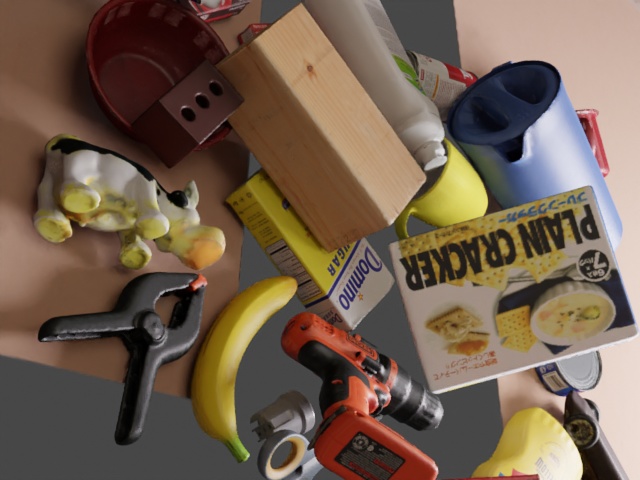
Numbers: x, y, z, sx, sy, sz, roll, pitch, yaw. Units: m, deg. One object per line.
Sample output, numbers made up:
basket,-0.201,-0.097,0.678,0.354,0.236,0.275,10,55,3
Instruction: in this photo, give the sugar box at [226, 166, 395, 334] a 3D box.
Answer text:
sugar box,-0.007,0.001,1.052,0.176,0.048,0.093,52,46,-6

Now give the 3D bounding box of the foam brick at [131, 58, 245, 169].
foam brick,-0.116,-0.111,0.934,0.053,0.051,0.078,48,48,-11

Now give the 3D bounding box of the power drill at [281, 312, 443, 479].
power drill,0.049,0.156,0.957,0.184,0.057,0.187,32,15,-17

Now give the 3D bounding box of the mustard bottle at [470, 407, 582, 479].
mustard bottle,0.197,0.262,1.086,0.191,0.058,0.096,-41,101,-43

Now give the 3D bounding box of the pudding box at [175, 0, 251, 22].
pudding box,-0.134,-0.274,1.084,0.089,0.039,0.113,-27,87,-43

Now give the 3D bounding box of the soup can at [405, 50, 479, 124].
soup can,0.127,-0.175,1.232,0.102,0.069,0.068,12,62,-35

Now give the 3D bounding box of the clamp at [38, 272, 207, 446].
clamp,-0.158,0.073,0.895,0.120,0.039,0.171,55,39,-22

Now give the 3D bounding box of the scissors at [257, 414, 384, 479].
scissors,0.000,0.181,0.962,0.201,0.016,0.096,-39,135,-42

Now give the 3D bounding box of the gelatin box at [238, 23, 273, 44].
gelatin box,-0.035,-0.193,1.132,0.089,0.030,0.073,-12,77,-42

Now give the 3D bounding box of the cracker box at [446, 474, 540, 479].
cracker box,0.107,0.298,0.948,0.213,0.072,0.164,1,67,-21

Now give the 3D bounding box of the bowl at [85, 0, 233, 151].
bowl,-0.155,-0.146,0.994,0.161,0.055,0.162,18,59,-32

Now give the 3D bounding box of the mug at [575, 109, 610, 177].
mug,0.317,-0.113,1.331,0.093,0.117,0.081,-11,80,-11

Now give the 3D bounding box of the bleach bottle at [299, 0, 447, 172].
bleach bottle,0.063,-0.184,1.142,0.102,0.068,0.251,10,48,-57

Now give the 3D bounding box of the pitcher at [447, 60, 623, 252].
pitcher,0.255,-0.082,1.221,0.149,0.145,0.242,-48,126,-16

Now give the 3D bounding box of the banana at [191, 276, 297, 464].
banana,-0.073,0.101,0.956,0.069,0.037,0.197,36,50,-24

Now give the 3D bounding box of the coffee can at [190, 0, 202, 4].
coffee can,-0.166,-0.288,0.989,0.140,0.103,0.102,14,58,-8

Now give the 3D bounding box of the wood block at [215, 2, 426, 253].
wood block,-0.005,-0.103,1.003,0.206,0.090,0.090,53,44,-12

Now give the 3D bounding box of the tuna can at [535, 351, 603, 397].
tuna can,0.286,0.138,1.235,0.086,0.034,0.086,18,59,-32
